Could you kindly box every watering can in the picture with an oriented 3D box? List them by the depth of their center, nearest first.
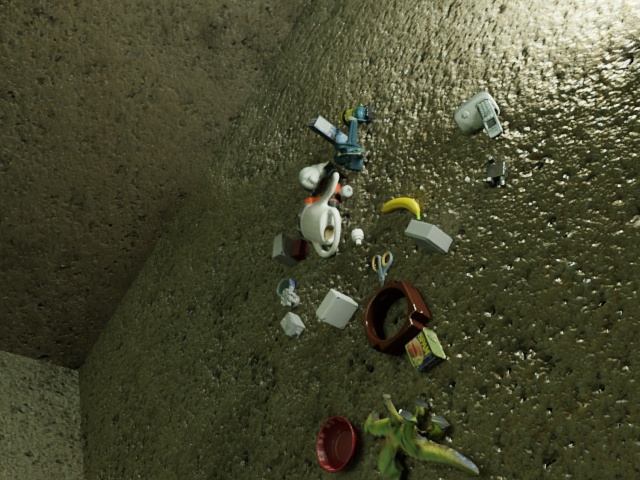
[{"bbox_3d":[0.006,-0.105,2.084,0.225,0.104,0.345,12,103,49],"label":"watering can"}]

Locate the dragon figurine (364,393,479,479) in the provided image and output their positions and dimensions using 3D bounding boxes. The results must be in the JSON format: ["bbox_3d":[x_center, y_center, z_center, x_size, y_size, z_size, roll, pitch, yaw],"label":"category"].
[{"bbox_3d":[0.238,0.573,1.381,0.415,0.122,0.240,37,113,58],"label":"dragon figurine"}]

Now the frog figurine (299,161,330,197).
[{"bbox_3d":[-0.020,-0.297,2.326,0.156,0.122,0.141,-50,14,35],"label":"frog figurine"}]
